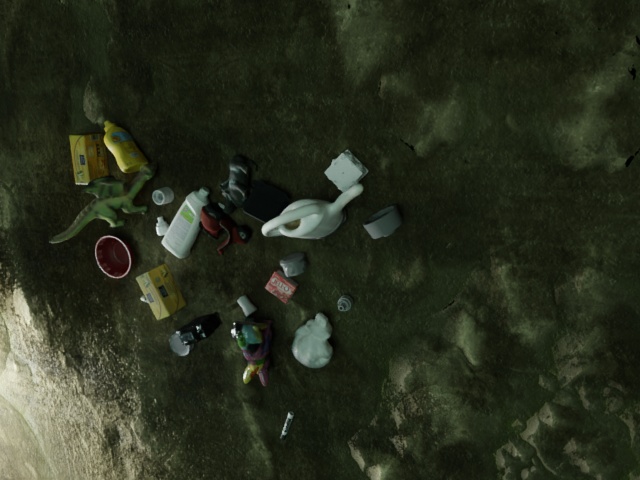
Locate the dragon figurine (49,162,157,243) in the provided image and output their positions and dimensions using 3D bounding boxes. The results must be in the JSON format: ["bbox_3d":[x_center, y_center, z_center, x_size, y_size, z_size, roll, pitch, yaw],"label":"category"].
[{"bbox_3d":[-0.705,-0.134,1.672,0.123,0.415,0.237,49,156,19],"label":"dragon figurine"}]

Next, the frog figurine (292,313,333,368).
[{"bbox_3d":[-0.013,0.314,1.602,0.139,0.124,0.156,44,130,27],"label":"frog figurine"}]

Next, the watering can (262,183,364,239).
[{"bbox_3d":[0.004,-0.072,1.437,0.345,0.224,0.105,-21,79,26],"label":"watering can"}]
